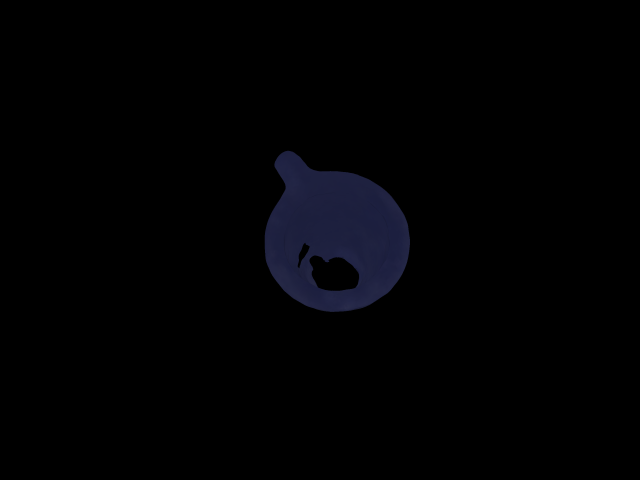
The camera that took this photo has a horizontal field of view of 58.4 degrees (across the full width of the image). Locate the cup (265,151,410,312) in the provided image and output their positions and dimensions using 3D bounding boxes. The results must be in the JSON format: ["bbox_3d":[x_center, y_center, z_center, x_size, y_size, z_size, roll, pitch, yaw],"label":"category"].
[{"bbox_3d":[0.004,0.001,0.400,0.092,0.095,0.117,-30,74,-9],"label":"cup"}]
